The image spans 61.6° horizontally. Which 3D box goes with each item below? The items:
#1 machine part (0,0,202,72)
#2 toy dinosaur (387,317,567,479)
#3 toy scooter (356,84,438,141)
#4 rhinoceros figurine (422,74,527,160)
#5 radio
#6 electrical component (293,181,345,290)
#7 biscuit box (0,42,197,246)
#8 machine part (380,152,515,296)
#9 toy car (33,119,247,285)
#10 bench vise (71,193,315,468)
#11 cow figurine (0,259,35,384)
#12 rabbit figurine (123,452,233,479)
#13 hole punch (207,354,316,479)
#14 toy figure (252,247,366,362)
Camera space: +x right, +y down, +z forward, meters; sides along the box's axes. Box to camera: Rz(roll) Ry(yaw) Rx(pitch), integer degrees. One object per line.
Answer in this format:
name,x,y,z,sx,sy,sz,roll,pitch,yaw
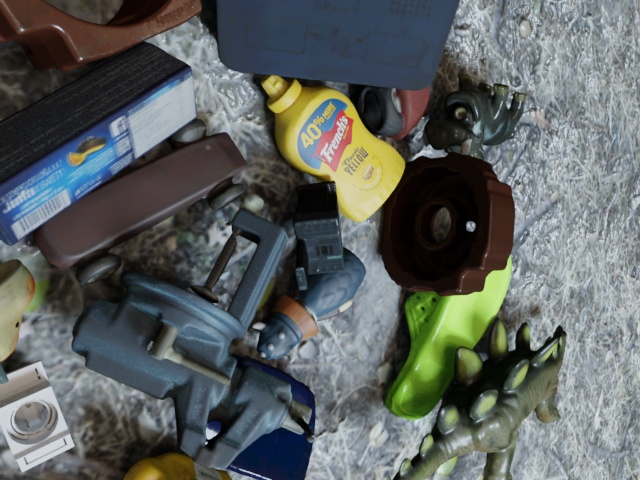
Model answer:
machine part,-0.196,-0.248,0.410,0.201,0.087,0.200,-46,129,-39
toy dinosaur,0.220,0.220,0.708,0.471,0.105,0.198,-30,124,-37
toy scooter,0.098,-0.218,0.647,0.135,0.075,0.183,-21,100,-32
rhinoceros figurine,0.200,-0.155,0.704,0.190,0.073,0.112,-18,130,-49
radio,0.013,-0.225,0.520,0.230,0.073,0.131,3,123,-10
electrical component,-0.001,-0.002,0.560,0.048,0.119,0.074,-7,124,4
biscuit box,-0.193,-0.085,0.438,0.203,0.063,0.059,-46,159,-32
machine part,0.147,-0.017,0.637,0.056,0.179,0.179,5,90,-37
toy car,-0.160,-0.040,0.498,0.202,0.053,0.089,-35,91,-28
bench vise,-0.087,0.070,0.491,0.224,0.128,0.240,22,67,4
cow figurine,-0.308,0.062,0.383,0.195,0.086,0.127,-21,119,-24
rabbit figurine,-0.165,0.289,0.483,0.162,0.122,0.173,36,93,-37
hole punch,-0.062,0.190,0.559,0.142,0.092,0.116,33,72,-27
toy figure,-0.012,0.074,0.601,0.154,0.064,0.057,-44,153,-18
